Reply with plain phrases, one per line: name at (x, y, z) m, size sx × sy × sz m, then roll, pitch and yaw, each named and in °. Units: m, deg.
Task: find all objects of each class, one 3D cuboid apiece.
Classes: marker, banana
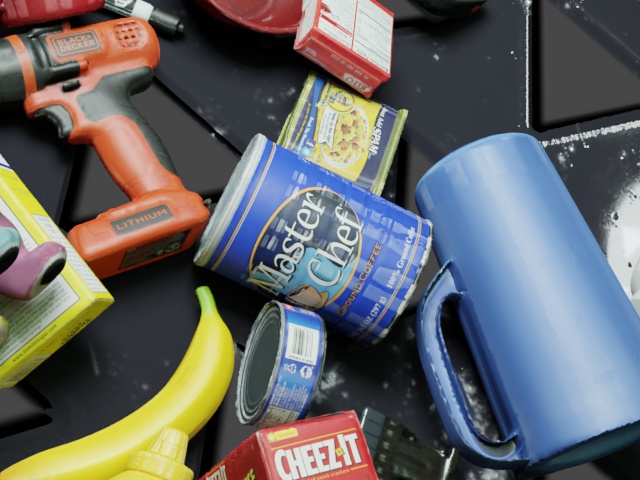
marker at (-0.164, -0.189, 0.838) m, size 0.121 × 0.020 × 0.020 m, roll 20°, pitch 59°, yaw -12°
banana at (-0.116, 0.115, 0.699) m, size 0.070 × 0.037 × 0.197 m, roll 36°, pitch 55°, yaw 15°

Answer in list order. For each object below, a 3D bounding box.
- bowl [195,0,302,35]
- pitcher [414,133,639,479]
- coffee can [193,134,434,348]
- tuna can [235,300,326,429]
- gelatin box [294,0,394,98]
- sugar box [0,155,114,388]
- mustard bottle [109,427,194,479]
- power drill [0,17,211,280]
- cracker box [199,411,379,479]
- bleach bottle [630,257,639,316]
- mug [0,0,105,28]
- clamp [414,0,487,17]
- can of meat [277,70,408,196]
bowl at (-0.062, -0.231, 0.869) m, size 0.161 × 0.055 × 0.162 m, roll 11°, pitch 69°, yaw -31°
pitcher at (0.152, 0.048, 0.791) m, size 0.149 × 0.145 × 0.243 m, roll 16°, pitch 48°, yaw -57°
coffee can at (-0.005, 0.001, 0.759) m, size 0.140 × 0.103 × 0.102 m, roll 26°, pitch 58°, yaw -9°
tuna can at (-0.027, 0.086, 0.719) m, size 0.033 × 0.086 × 0.086 m, roll 17°, pitch 60°, yaw -17°
gelatin box at (0.020, -0.162, 0.833) m, size 0.073 × 0.030 × 0.089 m, roll 30°, pitch 42°, yaw -22°
sugar box at (-0.223, -0.001, 0.683) m, size 0.093 × 0.048 × 0.176 m, roll -39°, pitch 81°, yaw 3°
mustard bottle at (-0.119, 0.201, 0.625) m, size 0.096 × 0.058 × 0.191 m, roll 23°, pitch 66°, yaw -8°
power drill at (-0.174, -0.066, 0.751) m, size 0.184 × 0.057 × 0.188 m, roll -19°, pitch 75°, yaw -25°
cracker box at (-0.003, 0.225, 0.612) m, size 0.072 × 0.164 × 0.214 m, roll -8°, pitch 69°, yaw -27°
bleach bottle at (0.338, 0.026, 0.887) m, size 0.250 × 0.068 × 0.102 m, roll -22°, pitch 73°, yaw -40°
mug at (-0.211, -0.198, 0.765) m, size 0.117 × 0.093 × 0.081 m, roll -27°, pitch 114°, yaw -43°
clamp at (0.066, -0.257, 0.920) m, size 0.209 × 0.036 × 0.164 m, roll 16°, pitch 49°, yaw -40°
can of meat at (0.012, -0.073, 0.831) m, size 0.084 × 0.058 × 0.102 m, roll 24°, pitch 58°, yaw -8°
